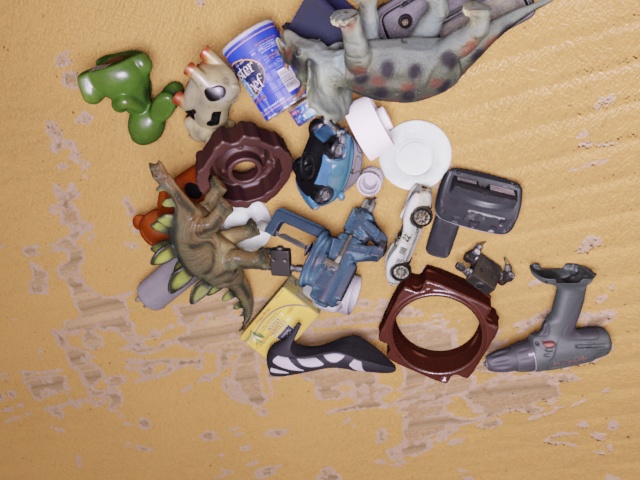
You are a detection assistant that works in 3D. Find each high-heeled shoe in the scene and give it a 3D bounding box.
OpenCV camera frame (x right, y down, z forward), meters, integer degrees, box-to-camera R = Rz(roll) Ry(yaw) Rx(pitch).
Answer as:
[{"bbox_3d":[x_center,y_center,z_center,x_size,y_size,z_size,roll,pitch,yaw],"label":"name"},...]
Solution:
[{"bbox_3d":[0.016,0.256,1.084,0.249,0.086,0.145,24,113,1],"label":"high-heeled shoe"}]

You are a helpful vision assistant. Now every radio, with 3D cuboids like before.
[{"bbox_3d":[0.206,-0.360,0.856,0.230,0.073,0.131,-25,105,20],"label":"radio"}]

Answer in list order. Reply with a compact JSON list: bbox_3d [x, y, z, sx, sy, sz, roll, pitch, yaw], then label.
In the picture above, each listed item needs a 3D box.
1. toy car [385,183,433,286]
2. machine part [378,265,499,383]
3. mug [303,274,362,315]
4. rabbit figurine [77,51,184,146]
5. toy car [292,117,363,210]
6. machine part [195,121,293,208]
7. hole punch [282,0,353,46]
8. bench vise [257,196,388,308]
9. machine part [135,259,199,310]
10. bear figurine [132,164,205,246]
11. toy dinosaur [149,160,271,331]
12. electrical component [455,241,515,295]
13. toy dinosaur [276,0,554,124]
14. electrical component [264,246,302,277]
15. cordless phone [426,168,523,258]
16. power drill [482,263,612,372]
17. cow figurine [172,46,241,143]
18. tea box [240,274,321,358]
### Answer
[{"bbox_3d":[0.163,-0.007,1.006,0.056,0.073,0.201,18,115,2],"label":"toy car"},{"bbox_3d":[0.230,0.167,1.055,0.201,0.087,0.200,23,114,2],"label":"machine part"},{"bbox_3d":[0.016,0.104,1.074,0.107,0.109,0.080,17,128,19],"label":"mug"},{"bbox_3d":[-0.339,-0.266,1.019,0.159,0.121,0.170,-11,127,10],"label":"rabbit figurine"},{"bbox_3d":[0.023,-0.137,0.951,0.103,0.109,0.161,-4,131,-33],"label":"toy car"},{"bbox_3d":[-0.140,-0.137,0.992,0.179,0.056,0.179,-10,141,-8],"label":"machine part"},{"bbox_3d":[0.007,-0.346,0.903,0.142,0.092,0.115,37,118,-7],"label":"hole punch"},{"bbox_3d":[0.000,-0.002,1.011,0.241,0.129,0.223,25,93,11],"label":"bench vise"},{"bbox_3d":[-0.310,0.078,1.151,0.243,0.079,0.079,-37,100,22],"label":"machine part"},{"bbox_3d":[-0.281,-0.055,1.084,0.120,0.132,0.196,52,134,1],"label":"bear figurine"},{"bbox_3d":[-0.203,0.032,1.031,0.199,0.105,0.470,-24,133,5],"label":"toy dinosaur"},{"bbox_3d":[0.310,0.053,1.003,0.102,0.078,0.045,39,139,2],"label":"electrical component"},{"bbox_3d":[0.128,-0.271,0.813,0.405,0.131,0.192,2,140,2],"label":"toy dinosaur"},{"bbox_3d":[-0.081,0.043,1.113,0.094,0.021,0.063,4,112,12],"label":"electrical component"},{"bbox_3d":[0.275,-0.030,0.981,0.147,0.089,0.184,15,125,6],"label":"cordless phone"},{"bbox_3d":[0.421,0.150,0.991,0.232,0.086,0.207,-3,104,1],"label":"power drill"},{"bbox_3d":[-0.195,-0.238,0.968,0.127,0.085,0.195,40,148,-7],"label":"cow figurine"},{"bbox_3d":[-0.080,0.168,1.138,0.098,0.068,0.169,37,114,-3],"label":"tea box"}]
